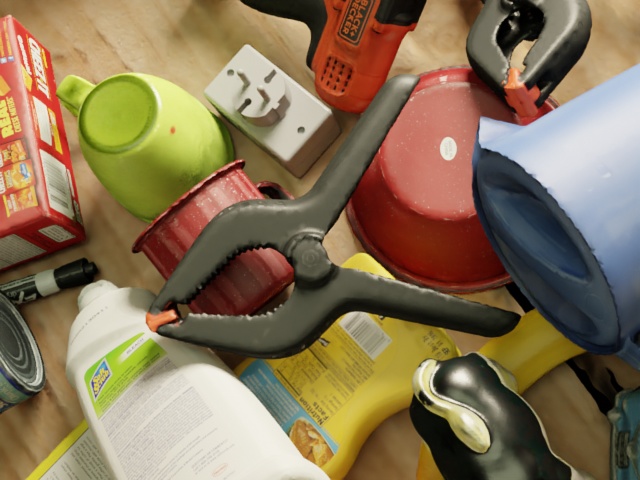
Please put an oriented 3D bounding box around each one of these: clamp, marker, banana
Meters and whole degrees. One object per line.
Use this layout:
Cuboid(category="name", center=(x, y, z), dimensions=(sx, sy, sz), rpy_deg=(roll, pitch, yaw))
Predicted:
Cuboid(category="clamp", center=(-0.004, 0.001, 0.624), dimensions=(0.210, 0.036, 0.164), rpy_deg=(-15, 84, -1))
Cuboid(category="clamp", center=(0.126, -0.149, 0.681), dimensions=(0.120, 0.039, 0.171), rpy_deg=(-7, 49, 41))
Cuboid(category="marker", center=(-0.214, 0.037, 0.756), dimensions=(0.121, 0.020, 0.020), rpy_deg=(-17, 72, 9))
Cuboid(category="banana", center=(0.133, 0.080, 0.649), dimensions=(0.198, 0.037, 0.070), rpy_deg=(-30, 68, 4))

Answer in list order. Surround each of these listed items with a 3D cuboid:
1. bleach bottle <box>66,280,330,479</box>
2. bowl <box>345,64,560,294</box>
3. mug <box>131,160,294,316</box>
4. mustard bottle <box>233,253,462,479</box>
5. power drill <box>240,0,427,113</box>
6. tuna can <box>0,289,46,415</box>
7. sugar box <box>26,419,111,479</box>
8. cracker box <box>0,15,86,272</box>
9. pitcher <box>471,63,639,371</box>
Cuboid(category="bleach bottle", center=(-0.089, 0.097, 0.640), dimensions=(0.102, 0.068, 0.251), rpy_deg=(-41, 43, -1))
Cuboid(category="bowl", center=(0.088, -0.049, 0.687), dimensions=(0.162, 0.055, 0.162), rpy_deg=(-4, 74, 13))
Cuboid(category="mug", center=(-0.052, 0.003, 0.691), dimensions=(0.081, 0.093, 0.117), rpy_deg=(50, 46, 2))
Cuboid(category="mustard bottle", center=(-0.010, 0.105, 0.666), dimensions=(0.191, 0.058, 0.096), rpy_deg=(-43, 67, -1))
Cuboid(category="power drill", center=(-0.006, -0.203, 0.714), dimensions=(0.188, 0.057, 0.185), rpy_deg=(35, 117, 25))
Cuboid(category="tuna can", center=(-0.220, 0.072, 0.713), dimensions=(0.034, 0.086, 0.086), rpy_deg=(-27, 71, 2))
Cuboid(category="sugar box", center=(-0.172, 0.206, 0.687), dimensions=(0.176, 0.048, 0.093), rpy_deg=(-46, 70, 2))
Cuboid(category="cracker box", center=(-0.287, -0.044, 0.769), dimensions=(0.214, 0.072, 0.164), rpy_deg=(-20, 69, 9))
Cuboid(category="pitcher", center=(0.221, -0.042, 0.601), dimensions=(0.242, 0.149, 0.145), rpy_deg=(-31, 27, -9))
